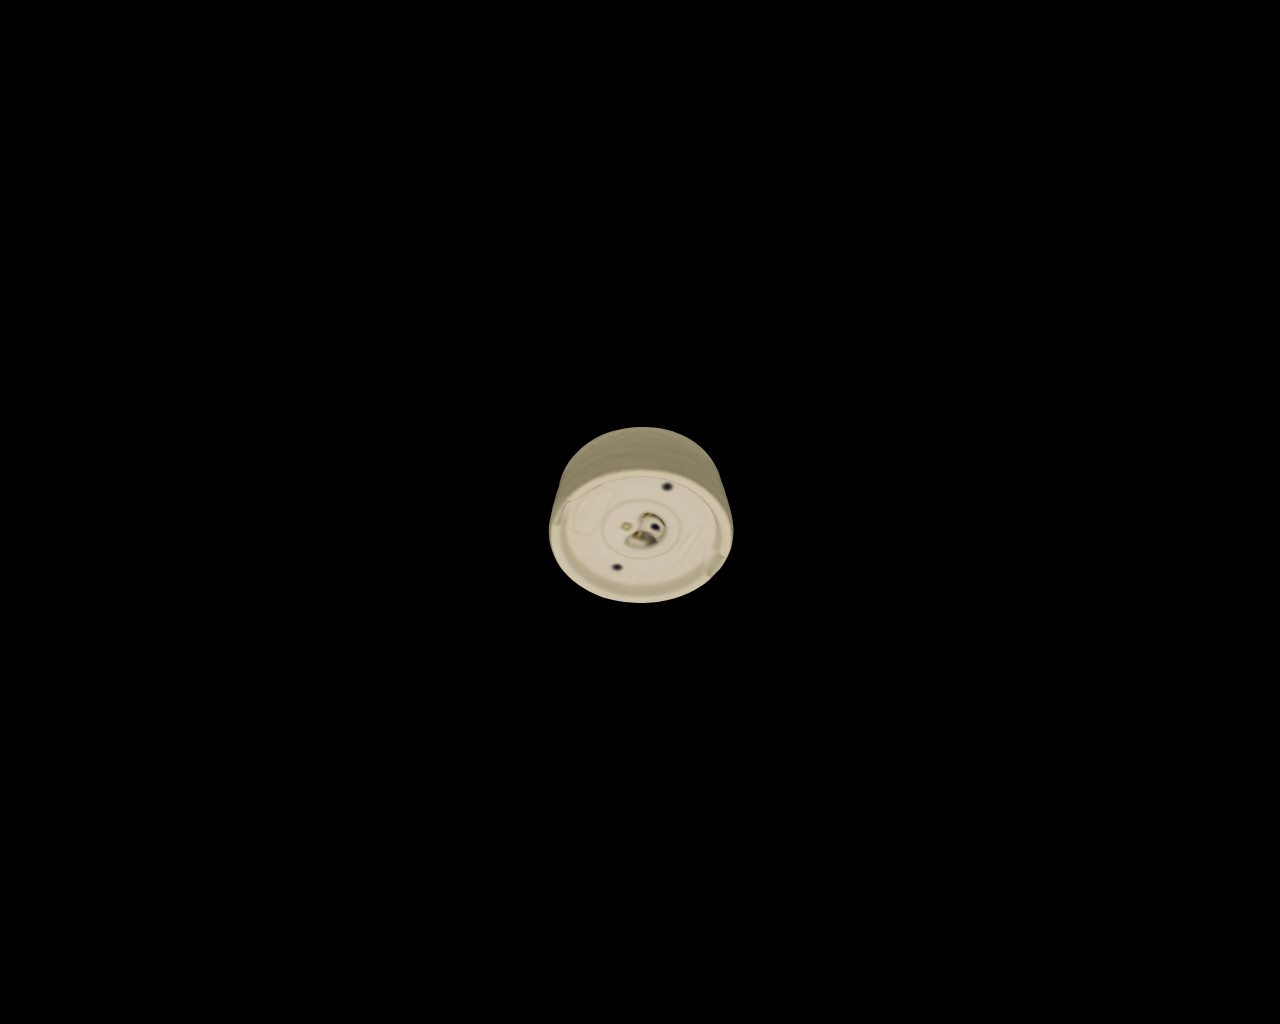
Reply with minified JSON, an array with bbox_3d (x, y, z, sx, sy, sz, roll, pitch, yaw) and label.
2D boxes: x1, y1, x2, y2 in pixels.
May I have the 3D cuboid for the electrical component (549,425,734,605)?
[{"bbox_3d":[0.001,-0.003,0.650,0.108,0.108,0.060,0,40,0],"label":"electrical component"}]
